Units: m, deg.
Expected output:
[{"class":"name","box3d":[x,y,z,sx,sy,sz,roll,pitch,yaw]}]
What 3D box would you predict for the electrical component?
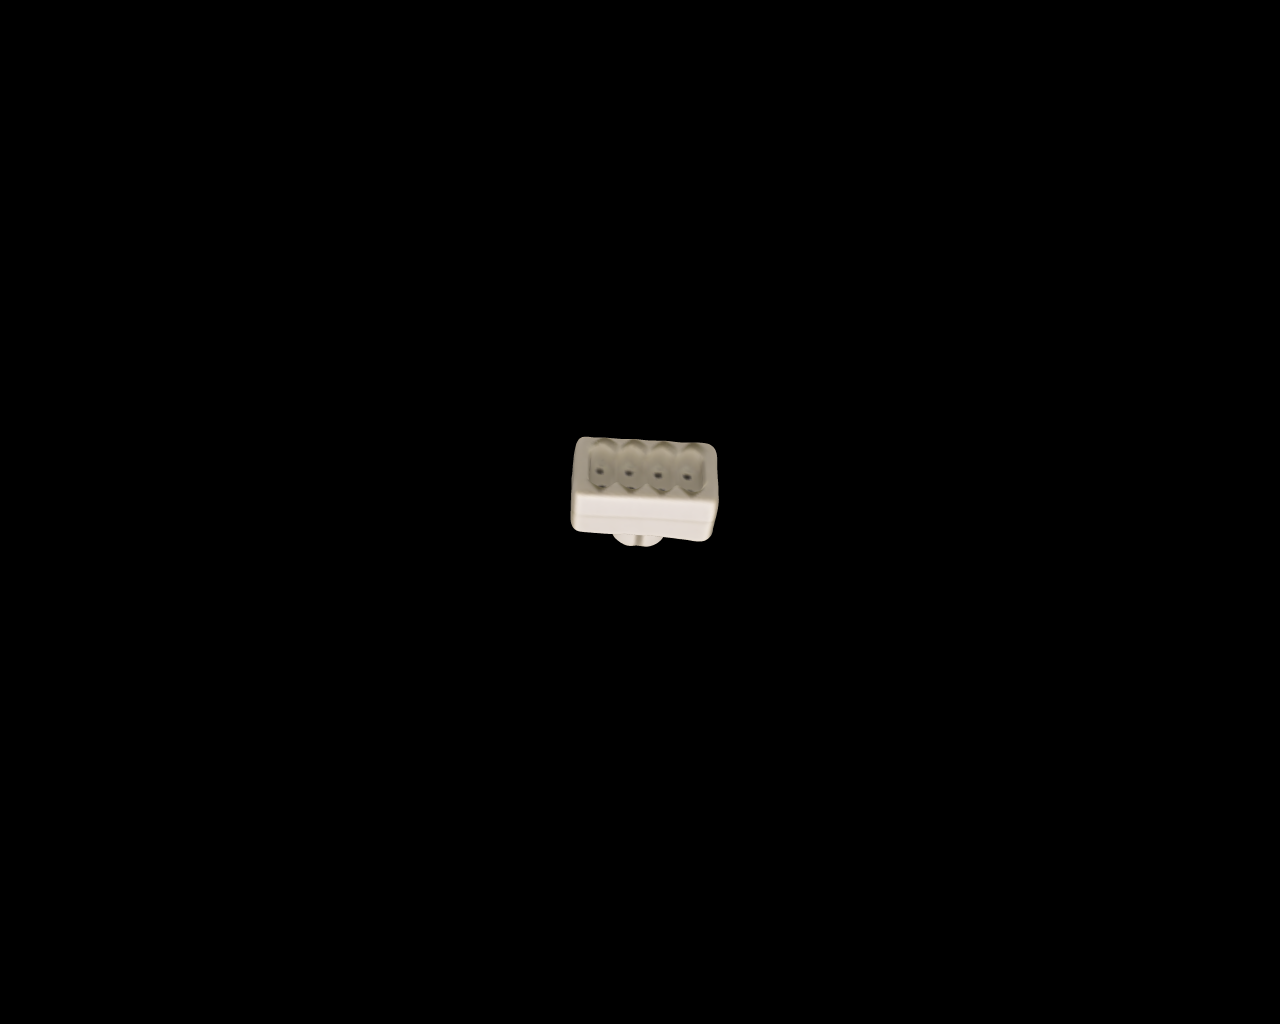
[{"class":"electrical component","box3d":[0.001,-0.003,0.650,0.083,0.047,0.075,4,-39,-4]}]
